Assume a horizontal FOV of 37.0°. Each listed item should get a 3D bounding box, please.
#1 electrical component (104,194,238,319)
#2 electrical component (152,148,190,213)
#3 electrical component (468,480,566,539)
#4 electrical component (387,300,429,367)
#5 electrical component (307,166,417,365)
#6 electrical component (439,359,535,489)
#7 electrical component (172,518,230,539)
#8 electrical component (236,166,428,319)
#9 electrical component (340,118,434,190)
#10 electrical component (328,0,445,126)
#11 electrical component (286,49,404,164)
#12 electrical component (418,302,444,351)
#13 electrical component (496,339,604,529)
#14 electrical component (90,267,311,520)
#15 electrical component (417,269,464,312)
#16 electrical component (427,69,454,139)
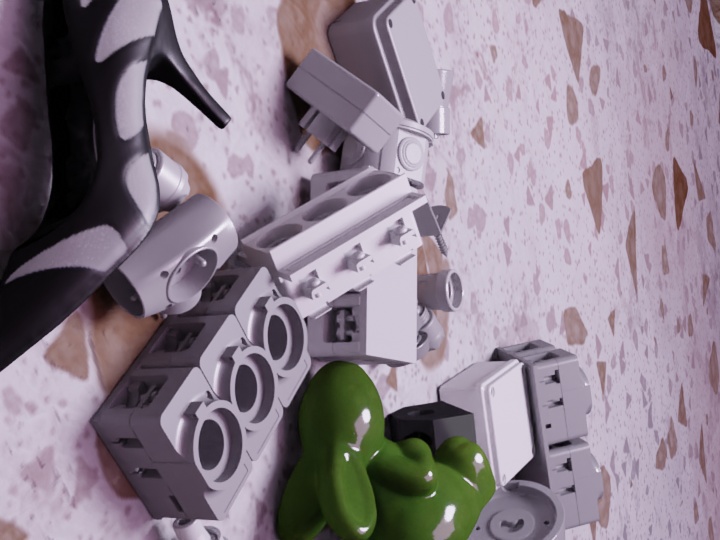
[{"bbox_3d":[-0.119,0.002,0.678,0.077,0.044,0.079,-39,155,-30],"label":"electrical component"},{"bbox_3d":[-0.136,-0.062,0.675,0.061,0.035,0.035,42,51,-48],"label":"electrical component"},{"bbox_3d":[0.157,0.272,1.089,0.108,0.108,0.060,-55,138,-49],"label":"electrical component"},{"bbox_3d":[0.033,0.053,0.954,0.066,0.048,0.055,-46,118,-54],"label":"electrical component"},{"bbox_3d":[0.000,0.000,0.884,0.089,0.062,0.150,18,71,-60],"label":"electrical component"},{"bbox_3d":[0.132,0.157,1.107,0.109,0.056,0.108,-20,104,-60],"label":"electrical component"},{"bbox_3d":[-0.102,0.185,0.693,0.043,0.043,0.062,-50,128,-52],"label":"electrical component"},{"bbox_3d":[-0.017,-0.019,0.785,0.121,0.079,0.063,-31,117,-25],"label":"electrical component"},{"bbox_3d":[0.021,-0.099,0.920,0.080,0.080,0.051,22,73,-59],"label":"electrical component"},{"bbox_3d":[0.026,-0.182,0.962,0.078,0.057,0.113,-55,133,-49],"label":"electrical component"},{"bbox_3d":[-0.024,-0.119,0.856,0.075,0.083,0.047,-53,146,4],"label":"electrical component"},{"bbox_3d":[0.054,0.047,1.004,0.061,0.035,0.035,59,38,-35],"label":"electrical component"},{"bbox_3d":[0.210,0.178,1.184,0.105,0.060,0.186,-155,-125,-74],"label":"electrical component"},{"bbox_3d":[-0.094,0.078,0.703,0.150,0.062,0.089,-60,137,-45],"label":"electrical component"},{"bbox_3d":[0.070,0.021,1.025,0.040,0.046,0.040,14,74,-60],"label":"electrical component"},{"bbox_3d":[0.071,-0.162,1.059,0.044,0.044,0.065,-7,97,-61],"label":"electrical component"}]
